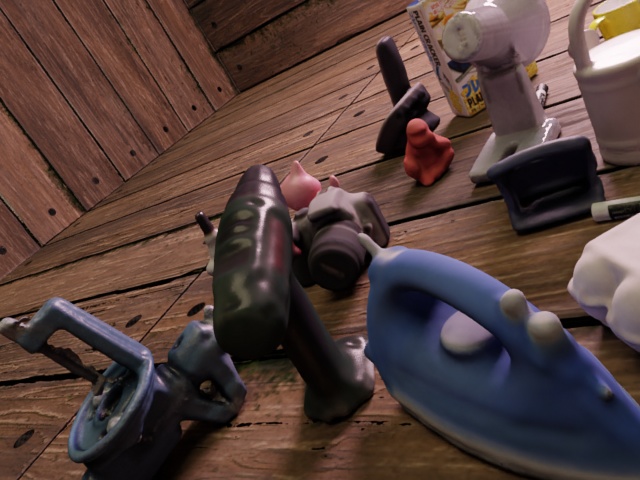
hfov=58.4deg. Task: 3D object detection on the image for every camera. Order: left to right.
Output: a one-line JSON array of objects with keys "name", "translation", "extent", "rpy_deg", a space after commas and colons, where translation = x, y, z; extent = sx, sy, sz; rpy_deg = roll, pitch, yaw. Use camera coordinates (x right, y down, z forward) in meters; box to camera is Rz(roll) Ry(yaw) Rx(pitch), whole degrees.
[{"name": "camera", "translation": [0.007, 0.003, 0.740], "extent": [0.143, 0.101, 0.137], "rpy_deg": [-22, 24, 20]}]

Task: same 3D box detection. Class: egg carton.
[{"name": "egg carton", "translation": [0.266, 0.020, 0.413], "extent": [0.150, 0.069, 0.107], "rpy_deg": [-31, 22, 1]}]

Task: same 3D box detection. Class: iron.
[{"name": "iron", "translation": [0.116, 0.067, 0.408], "extent": [0.119, 0.142, 0.257], "rpy_deg": [-38, 23, -17]}]

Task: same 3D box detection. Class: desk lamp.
[{"name": "desk lamp", "translation": [0.242, -0.220, 0.763], "extent": [0.117, 0.214, 0.203], "rpy_deg": [-11, 30, 41]}]

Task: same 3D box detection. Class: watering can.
[{"name": "watering can", "translation": [0.323, -0.188, 0.618], "extent": [0.101, 0.194, 0.172], "rpy_deg": [-35, 22, -11]}]

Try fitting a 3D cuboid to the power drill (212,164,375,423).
[{"name": "power drill", "translation": [-0.028, 0.053, 0.532], "extent": [0.075, 0.209, 0.229], "rpy_deg": [-25, 23, 14]}]

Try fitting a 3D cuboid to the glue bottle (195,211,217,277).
[{"name": "glue bottle", "translation": [-0.105, 0.038, 0.710], "extent": [0.037, 0.173, 0.078], "rpy_deg": [-9, 31, 42]}]

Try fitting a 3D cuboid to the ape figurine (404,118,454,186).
[{"name": "ape figurine", "translation": [0.156, -0.138, 0.861], "extent": [0.077, 0.092, 0.076], "rpy_deg": [-24, 23, 17]}]

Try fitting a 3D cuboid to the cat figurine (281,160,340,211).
[{"name": "cat figurine", "translation": [-0.010, -0.069, 0.892], "extent": [0.127, 0.118, 0.067], "rpy_deg": [-6, 33, 47]}]

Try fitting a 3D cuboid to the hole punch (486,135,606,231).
[{"name": "hole punch", "translation": [0.240, -0.076, 0.622], "extent": [0.108, 0.091, 0.101], "rpy_deg": [-19, 25, 27]}]

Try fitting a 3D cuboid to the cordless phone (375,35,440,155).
[{"name": "cordless phone", "translation": [0.129, -0.262, 1.036], "extent": [0.093, 0.185, 0.148], "rpy_deg": [-11, 29, 40]}]

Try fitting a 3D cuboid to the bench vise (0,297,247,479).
[{"name": "bench vise", "translation": [-0.194, 0.124, 0.578], "extent": [0.121, 0.220, 0.208], "rpy_deg": [-7, 32, 45]}]
